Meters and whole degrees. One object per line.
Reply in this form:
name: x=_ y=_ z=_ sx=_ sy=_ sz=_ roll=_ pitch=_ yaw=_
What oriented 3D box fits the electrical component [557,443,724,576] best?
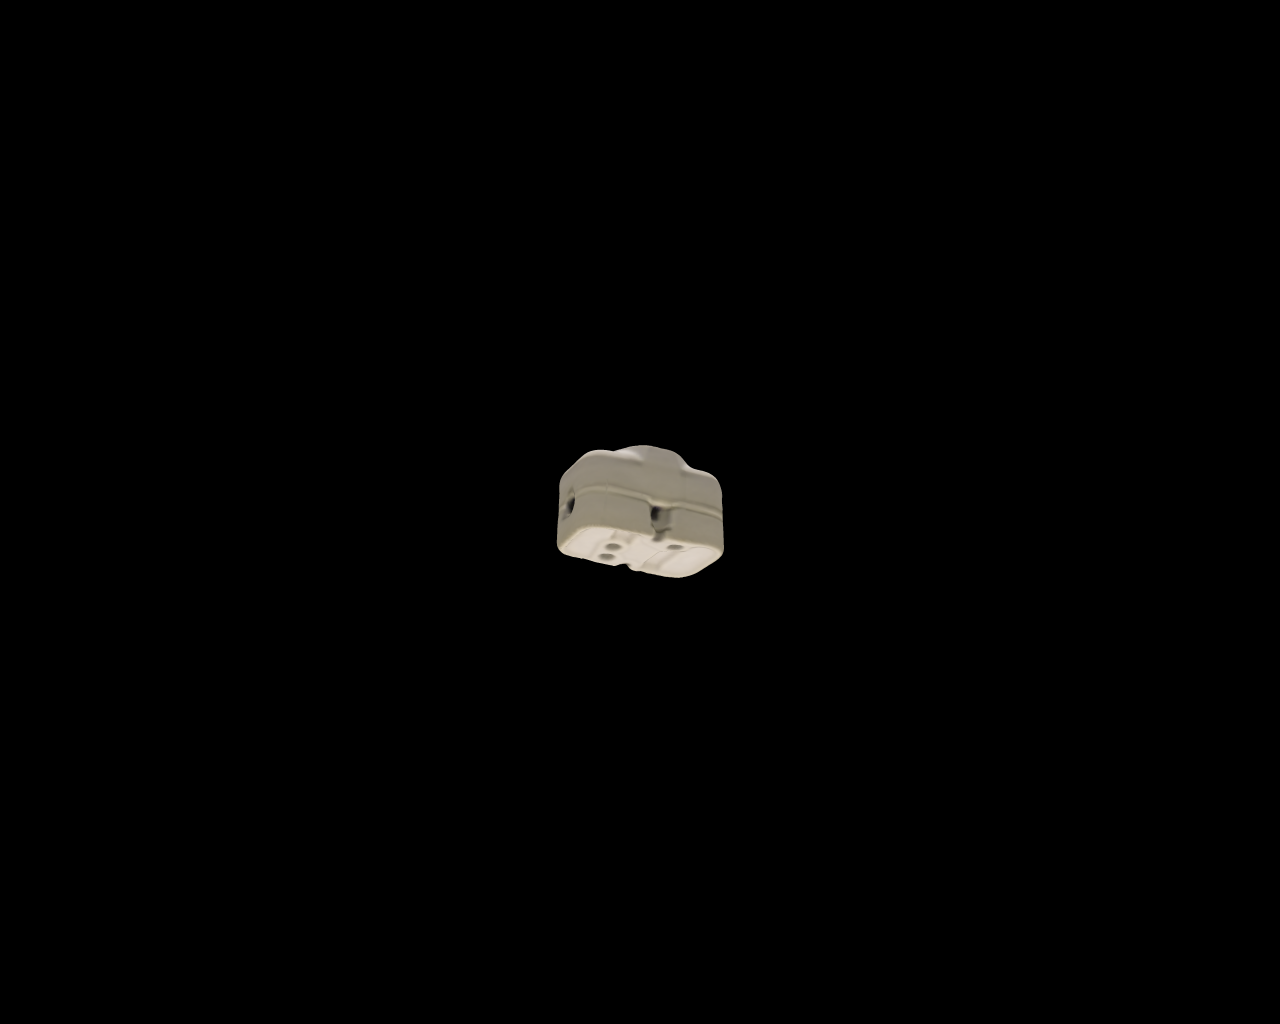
electrical component: x=0.001 y=-0.003 z=0.650 sx=0.095 sy=0.059 sz=0.053 roll=12 pitch=-27 yaw=-25
